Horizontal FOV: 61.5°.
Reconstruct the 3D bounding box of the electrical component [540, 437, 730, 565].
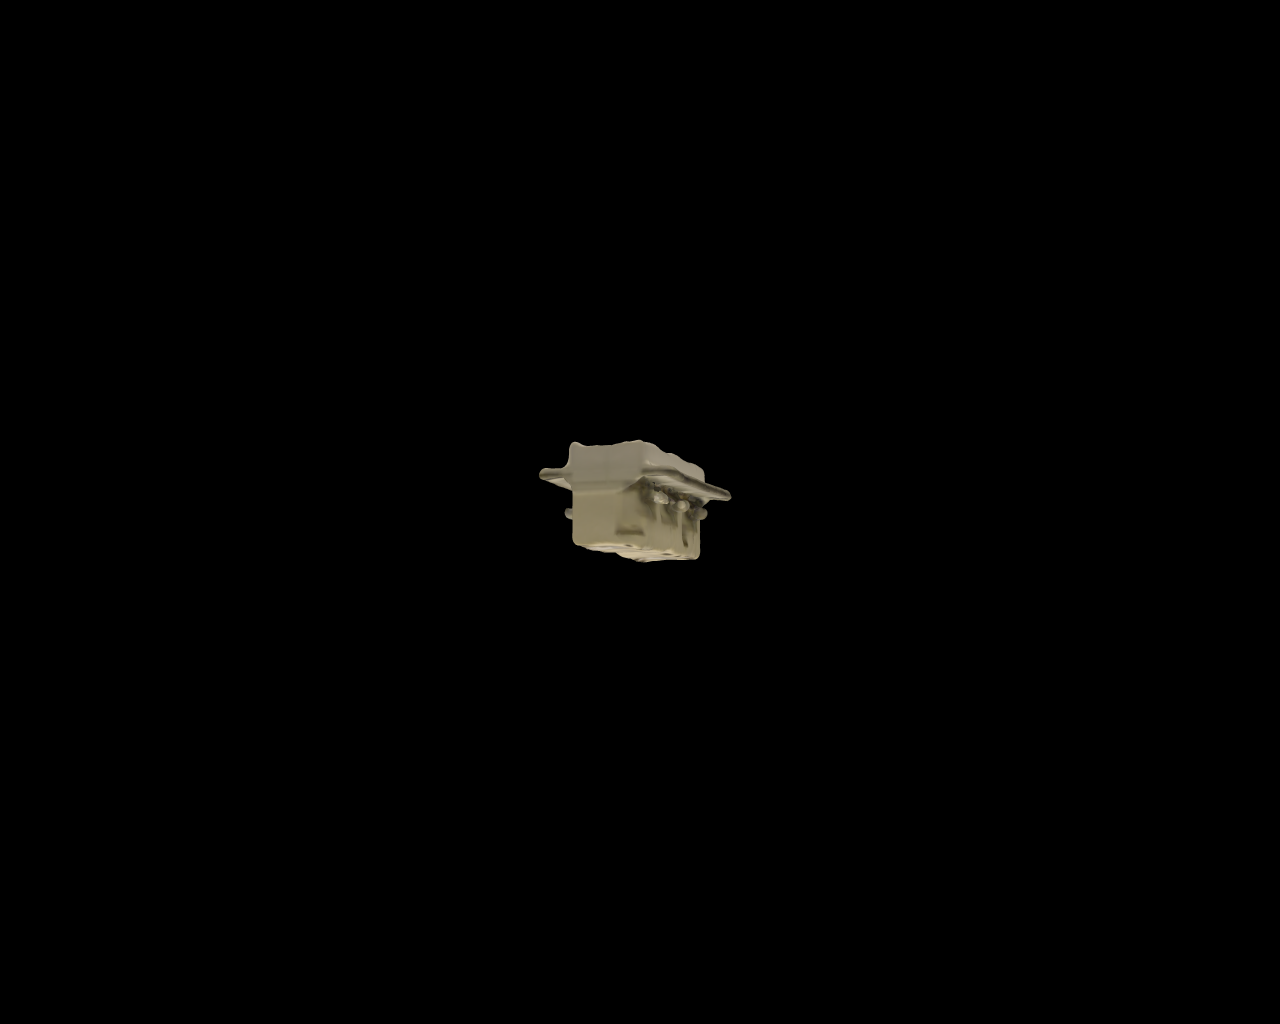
[{"bbox_3d":[0.001,-0.003,0.650,0.079,0.063,0.121,-2,-7,19],"label":"electrical component"}]
